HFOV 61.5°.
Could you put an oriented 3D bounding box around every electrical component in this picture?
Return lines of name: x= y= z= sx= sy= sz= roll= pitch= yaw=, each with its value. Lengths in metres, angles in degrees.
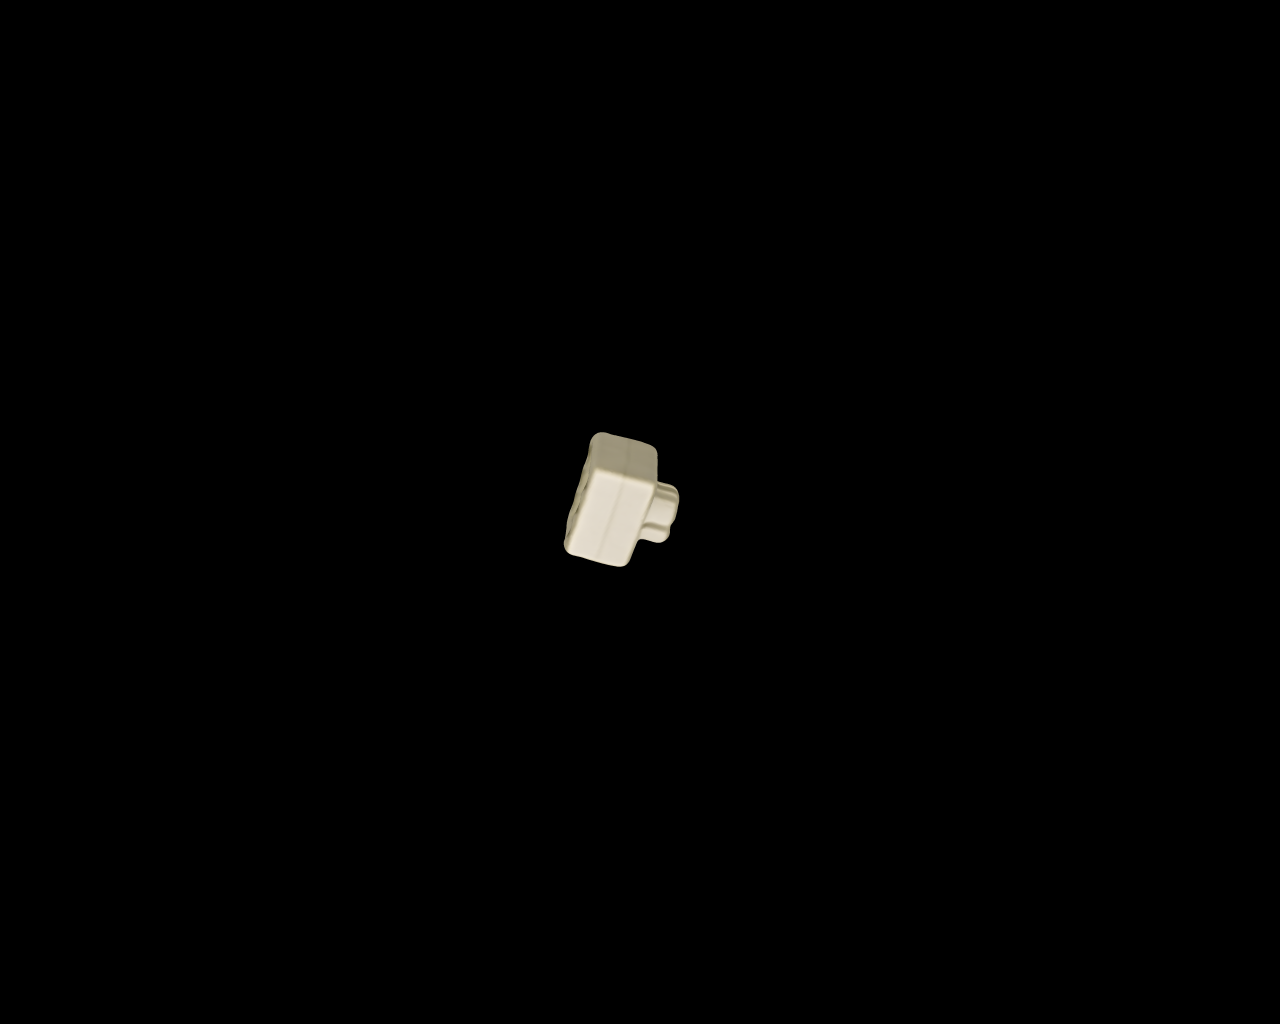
electrical component: x=0.001 y=-0.003 z=0.650 sx=0.077 sy=0.065 sz=0.047 roll=15 pitch=32 yaw=-9
